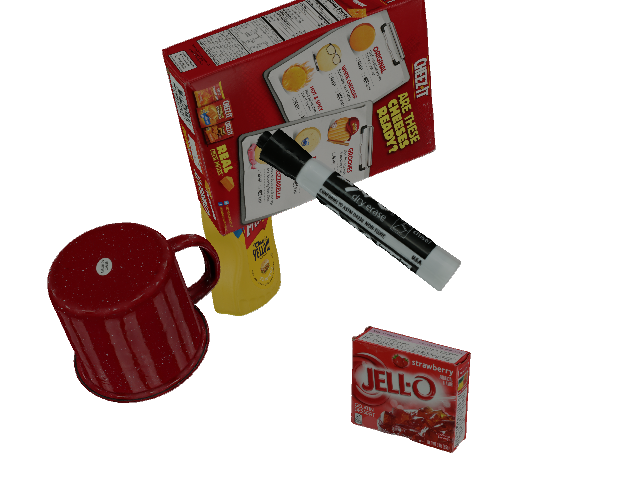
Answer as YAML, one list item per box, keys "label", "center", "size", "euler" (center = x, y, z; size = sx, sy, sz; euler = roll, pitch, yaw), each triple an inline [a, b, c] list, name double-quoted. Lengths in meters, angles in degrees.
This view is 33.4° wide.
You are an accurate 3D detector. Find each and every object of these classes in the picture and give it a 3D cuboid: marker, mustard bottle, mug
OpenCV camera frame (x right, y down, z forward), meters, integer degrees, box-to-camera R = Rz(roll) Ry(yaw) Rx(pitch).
- label: "marker"
  center: [0.017, -0.017, 0.542]
  size: [0.121, 0.020, 0.020]
  euler: [37, 6, 8]
- label: "mustard bottle"
  center: [-0.086, -0.024, 1.117]
  size: [0.058, 0.191, 0.096]
  euler: [7, 26, 28]
- label: "mug"
  center: [-0.115, 0.037, 0.690]
  size: [0.117, 0.081, 0.093]
  euler: [-31, 48, -19]

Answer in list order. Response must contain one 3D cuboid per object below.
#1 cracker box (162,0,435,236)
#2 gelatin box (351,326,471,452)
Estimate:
- label: "cracker box"
  center: [-0.014, -0.118, 0.910]
  size: [0.213, 0.164, 0.072]
  euler: [-23, 44, -14]
- label: "gelatin box"
  center: [0.066, 0.111, 0.802]
  size: [0.089, 0.073, 0.030]
  euler: [12, 23, 29]
